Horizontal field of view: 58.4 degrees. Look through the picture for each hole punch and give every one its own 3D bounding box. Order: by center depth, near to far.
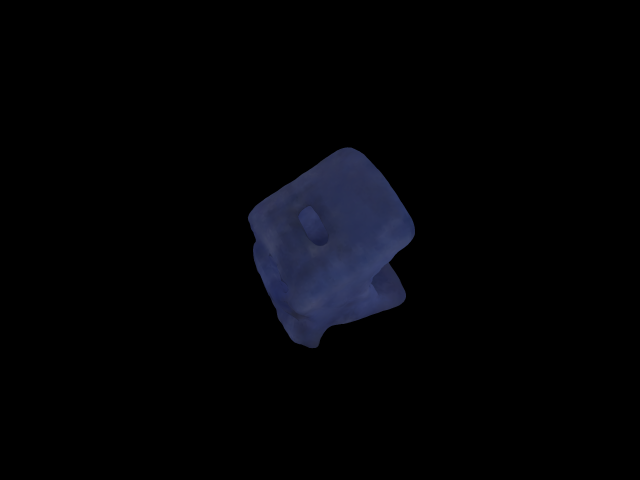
[{"bbox_3d":[0.004,0.001,0.400,0.101,0.091,0.108,-17,48,-16],"label":"hole punch"}]
